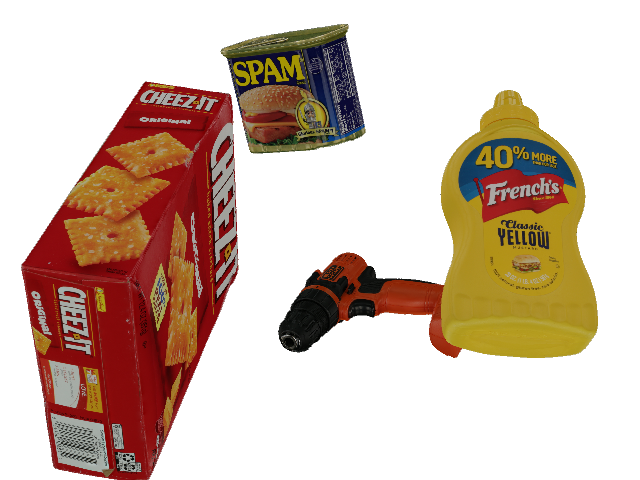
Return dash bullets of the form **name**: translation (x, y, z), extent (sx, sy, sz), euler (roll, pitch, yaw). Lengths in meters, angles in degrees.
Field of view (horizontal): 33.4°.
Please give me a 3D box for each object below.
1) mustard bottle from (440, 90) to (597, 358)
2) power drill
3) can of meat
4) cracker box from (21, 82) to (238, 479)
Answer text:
- **mustard bottle**: translation (0.129, -0.019, 0.715), extent (0.096, 0.191, 0.058), euler (4, -30, -1)
- **power drill**: translation (0.065, 0.075, 1.145), extent (0.188, 0.057, 0.184), euler (9, 30, 21)
- **can of meat**: translation (-0.020, -0.115, 0.819), extent (0.102, 0.084, 0.057), euler (1, 22, 39)
- **cracker box**: translation (-0.110, 0.021, 0.688), extent (0.072, 0.164, 0.213), euler (8, 37, 8)
